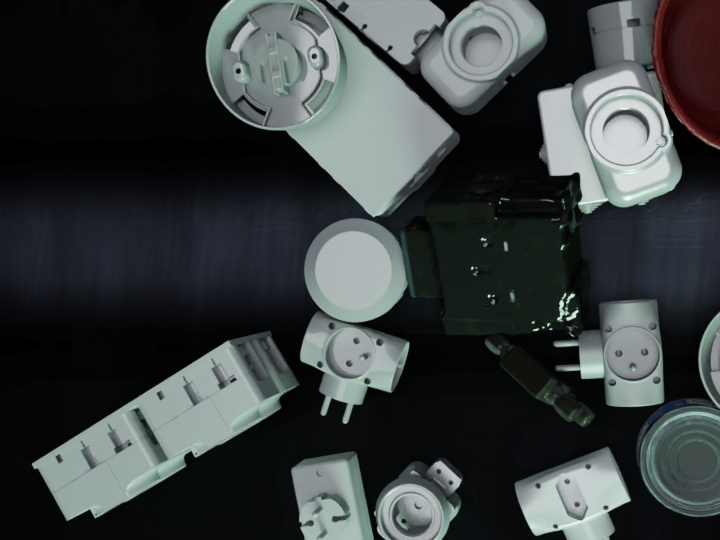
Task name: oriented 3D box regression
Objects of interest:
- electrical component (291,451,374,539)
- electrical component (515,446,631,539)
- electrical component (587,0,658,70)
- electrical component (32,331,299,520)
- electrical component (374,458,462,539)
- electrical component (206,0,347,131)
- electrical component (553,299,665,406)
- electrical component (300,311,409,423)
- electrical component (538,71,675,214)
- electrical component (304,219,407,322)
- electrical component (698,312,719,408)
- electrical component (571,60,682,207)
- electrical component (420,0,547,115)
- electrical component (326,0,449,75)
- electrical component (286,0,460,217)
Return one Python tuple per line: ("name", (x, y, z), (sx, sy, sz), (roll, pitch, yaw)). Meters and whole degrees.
("electrical component", (-0.025, 0.193, 0.845), (0.047, 0.076, 0.083), (-12, 88, 12))
("electrical component", (0.169, 0.185, 0.820), (0.077, 0.043, 0.079), (-24, 86, 11))
("electrical component", (0.200, -0.173, 0.804), (0.055, 0.055, 0.047), (-5, 93, 12))
("electrical component", (-0.148, 0.125, 0.855), (0.186, 0.105, 0.060), (-32, 84, 11))
("electrical component", (0.044, 0.186, 0.840), (0.058, 0.057, 0.078), (43, 99, 8))
("electrical component", (-0.059, -0.151, 0.789), (0.099, 0.064, 0.099), (0, 91, 12))
("electrical component", (0.187, 0.063, 0.815), (0.079, 0.044, 0.077), (-4, 90, 12))
("electrical component", (-0.009, 0.082, 0.856), (0.077, 0.044, 0.079), (18, 94, 11))
("electrical component", (0.185, -0.095, 0.811), (0.100, 0.048, 0.099), (-9, 89, 12))
("electrical component", (0.000, 0.000, 0.850), (0.080, 0.051, 0.080), (0, 91, 12))
("electrical component", (0.299, 0.066, 0.778), (0.099, 0.064, 0.099), (-1, 87, 23))
("electrical component", (0.186, -0.095, 0.753), (0.054, 0.059, 0.095), (-20, 86, 12))
("electrical component", (0.095, -0.168, 0.823), (0.095, 0.059, 0.053), (-44, 82, 9))
("electrical component", (0.023, -0.201, 0.840), (0.089, 0.056, 0.050), (42, 99, 8))
("electrical component", (-0.006, -0.124, 0.844), (0.150, 0.062, 0.089), (45, 99, 8))
